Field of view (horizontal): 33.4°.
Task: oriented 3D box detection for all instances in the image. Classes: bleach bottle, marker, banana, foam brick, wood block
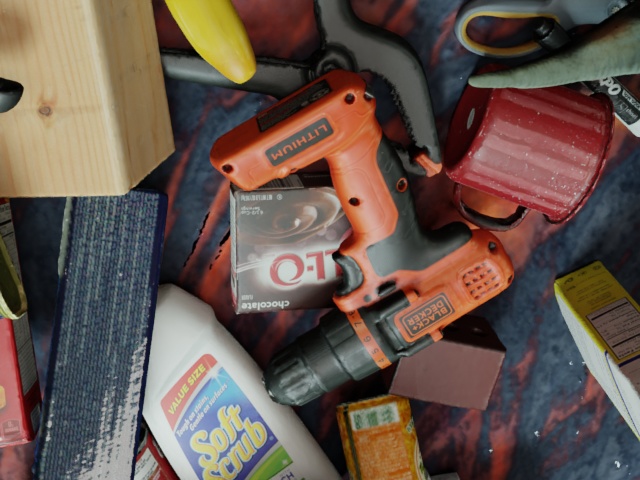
[{"bbox_3d":[-0.079,0.127,0.756,0.102,0.068,0.250,-34,110,5],"label":"bleach bottle"},{"bbox_3d":[0.184,-0.109,0.716,0.121,0.020,0.020,34,103,-29],"label":"marker"},{"bbox_3d":[-0.072,-0.192,0.626,0.070,0.037,0.198,2,97,16],"label":"banana"},{"bbox_3d":[0.086,0.083,0.768,0.078,0.053,0.051,12,109,-13],"label":"foam brick"},{"bbox_3d":[-0.154,-0.136,0.612,0.091,0.090,0.206,0,112,14],"label":"wood block"}]

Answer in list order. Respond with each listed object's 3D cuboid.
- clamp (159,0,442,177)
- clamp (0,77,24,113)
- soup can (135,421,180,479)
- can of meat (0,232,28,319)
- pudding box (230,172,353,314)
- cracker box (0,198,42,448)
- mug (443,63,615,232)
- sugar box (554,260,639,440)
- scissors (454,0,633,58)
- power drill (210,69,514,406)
[{"bbox_3d":[0.007,-0.122,0.684,0.210,0.036,0.165,34,103,-16],"label":"clamp"},{"bbox_3d":[-0.242,-0.117,0.578,0.172,0.039,0.120,-7,96,24],"label":"clamp"},{"bbox_3d":[-0.130,0.189,0.768,0.068,0.068,0.102,-27,113,2],"label":"soup can"},{"bbox_3d":[-0.224,0.010,0.596,0.084,0.057,0.102,-21,97,-3],"label":"can of meat"},{"bbox_3d":[-0.005,0.001,0.729,0.113,0.039,0.090,-2,112,-8],"label":"pudding box"},{"bbox_3d":[-0.270,0.031,0.656,0.164,0.072,0.214,-8,97,-6],"label":"cracker box"},{"bbox_3d":[0.129,-0.057,0.705,0.081,0.093,0.117,18,124,-10],"label":"mug"},{"bbox_3d":[0.217,0.091,0.724,0.048,0.176,0.093,-28,113,2],"label":"sugar box"},{"bbox_3d":[0.185,-0.170,0.703,0.201,0.016,0.096,-11,117,-4],"label":"scissors"},{"bbox_3d":[0.009,0.001,0.681,0.184,0.057,0.187,-32,114,2],"label":"power drill"}]
